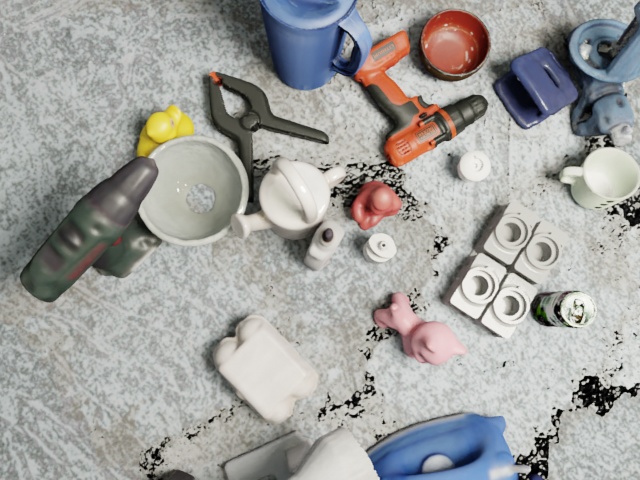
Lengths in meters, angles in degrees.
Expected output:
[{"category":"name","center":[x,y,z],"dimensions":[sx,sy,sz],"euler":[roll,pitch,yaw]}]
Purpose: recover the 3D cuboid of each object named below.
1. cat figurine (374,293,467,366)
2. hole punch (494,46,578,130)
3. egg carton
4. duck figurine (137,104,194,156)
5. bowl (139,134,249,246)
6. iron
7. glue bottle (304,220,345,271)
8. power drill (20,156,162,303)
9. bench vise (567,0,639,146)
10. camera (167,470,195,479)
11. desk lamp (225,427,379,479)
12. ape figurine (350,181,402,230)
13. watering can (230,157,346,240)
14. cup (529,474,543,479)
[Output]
[{"category":"cat figurine","center":[0.146,0.135,0.836],"dimensions":[0.128,0.117,0.067],"euler":[43,83,3]},{"category":"hole punch","center":[0.348,-0.249,0.904],"dimensions":[0.101,0.091,0.108],"euler":[-33,85,-6]},{"category":"egg carton","center":[-0.082,0.190,0.843],"dimensions":[0.150,0.069,0.107],"euler":[45,83,3]},{"category":"duck figurine","center":[-0.241,-0.161,0.870],"dimensions":[0.077,0.086,0.104],"euler":[37,83,2]},{"category":"bowl","center":[-0.188,-0.068,0.867],"dimensions":[0.167,0.074,0.167],"euler":[0,83,-2]},{"category":"iron","center":[0.159,0.328,0.801],"dimensions":[0.258,0.141,0.119],"euler":[-12,84,-4]},{"category":"glue bottle","center":[0.008,0.003,0.818],"dimensions":[0.037,0.173,0.078],"euler":[30,83,2]},{"category":"power drill","center":[-0.291,-0.010,0.788],"dimensions":[0.075,0.208,0.230],"euler":[43,83,3]},{"category":"bench vise","center":[0.453,-0.256,0.845],"dimensions":[0.121,0.219,0.207],"euler":[-23,84,-5]},{"category":"camera","center":[-0.184,0.419,0.796],"dimensions":[0.137,0.101,0.143],"euler":[22,83,0]},{"category":"desk lamp","center":[-0.026,0.330,0.757],"dimensions":[0.203,0.213,0.118],"euler":[-23,84,-5]},{"category":"ape figurine","center":[0.087,-0.057,0.869],"dimensions":[0.078,0.092,0.076],"euler":[5,83,-2]},{"category":"watering can","center":[-0.041,-0.056,0.812],"dimensions":[0.101,0.194,0.173],"euler":[38,83,3]},{"category":"cup","center":[0.300,0.390,0.823],"dimensions":[0.091,0.095,0.118],"euler":[-1,83,-2]}]
